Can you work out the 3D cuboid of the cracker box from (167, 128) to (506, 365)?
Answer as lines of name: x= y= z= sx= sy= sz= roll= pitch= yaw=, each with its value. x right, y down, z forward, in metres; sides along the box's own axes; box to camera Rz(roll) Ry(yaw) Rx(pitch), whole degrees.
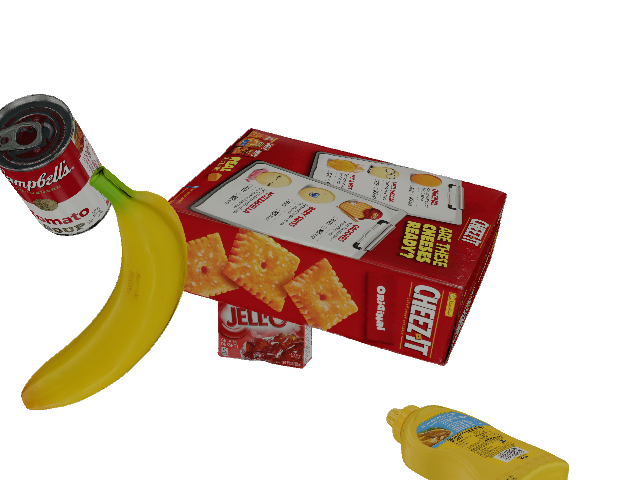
cracker box: x=0.012 y=-0.002 z=0.775 sx=0.214 sy=0.072 sz=0.164 roll=16 pitch=29 yaw=13

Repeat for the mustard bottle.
mustard bottle: x=0.135 y=0.204 z=1.026 sx=0.096 sy=0.058 sz=0.192 roll=-15 pitch=24 yaw=-38

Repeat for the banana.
banana: x=-0.121 y=0.038 z=0.625 sx=0.069 sy=0.198 sz=0.037 roll=21 pitch=36 yaw=-9

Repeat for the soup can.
soup can: x=-0.208 y=-0.056 z=0.829 sx=0.068 sy=0.068 sz=0.102 roll=0 pitch=-29 yaw=9

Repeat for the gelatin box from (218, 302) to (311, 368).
gelatin box: x=-0.053 y=0.077 z=1.003 sx=0.089 sy=0.073 sz=0.030 roll=7 pitch=17 yaw=18
